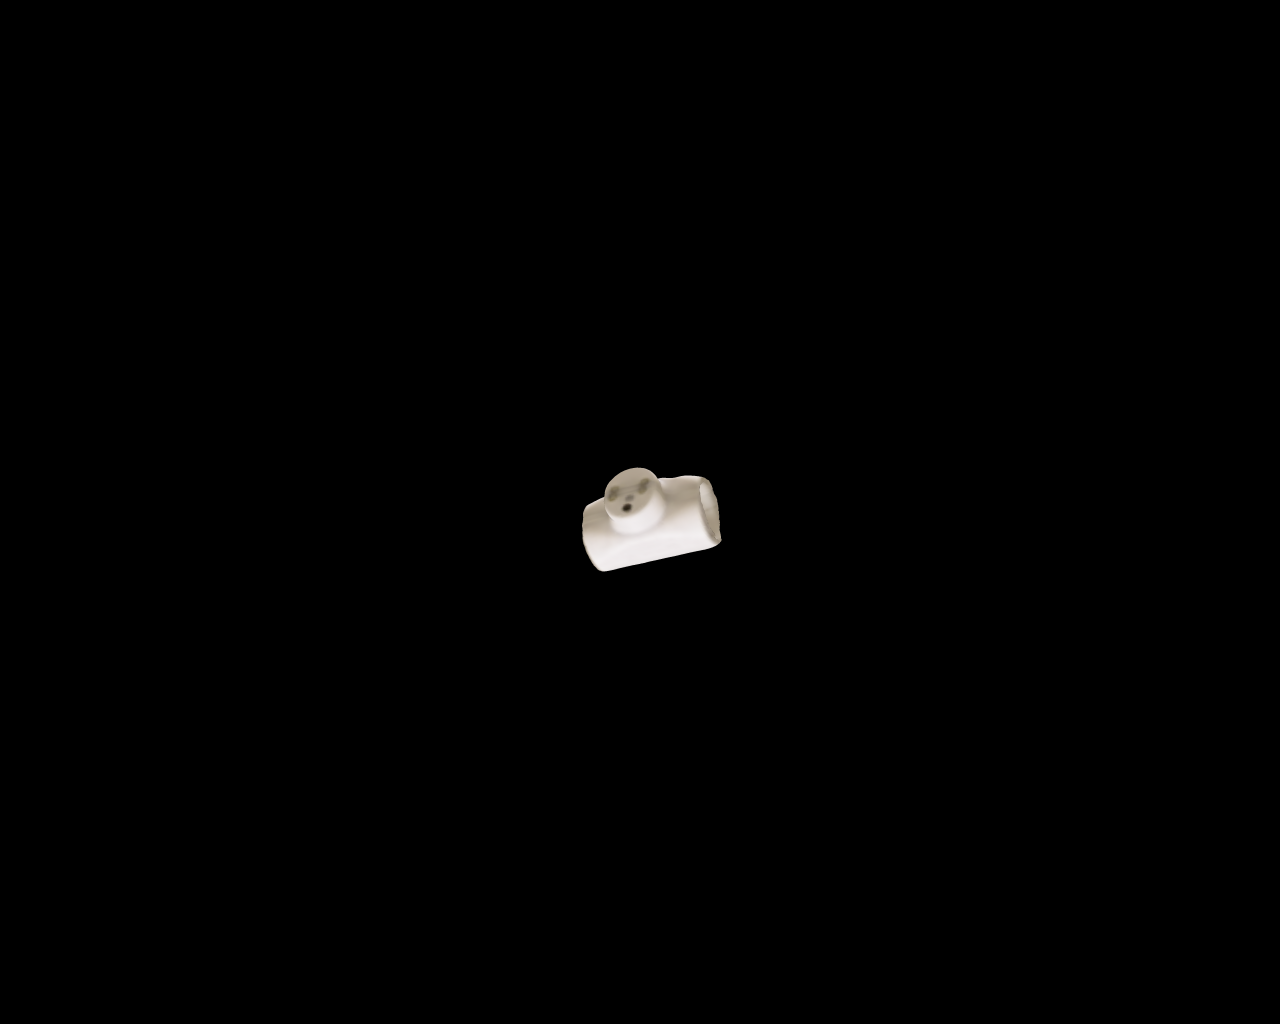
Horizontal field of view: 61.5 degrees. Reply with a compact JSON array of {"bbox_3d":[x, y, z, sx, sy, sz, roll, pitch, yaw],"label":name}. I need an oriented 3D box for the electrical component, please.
[{"bbox_3d":[0.001,-0.003,0.650,0.077,0.044,0.079,-14,-40,17],"label":"electrical component"}]
